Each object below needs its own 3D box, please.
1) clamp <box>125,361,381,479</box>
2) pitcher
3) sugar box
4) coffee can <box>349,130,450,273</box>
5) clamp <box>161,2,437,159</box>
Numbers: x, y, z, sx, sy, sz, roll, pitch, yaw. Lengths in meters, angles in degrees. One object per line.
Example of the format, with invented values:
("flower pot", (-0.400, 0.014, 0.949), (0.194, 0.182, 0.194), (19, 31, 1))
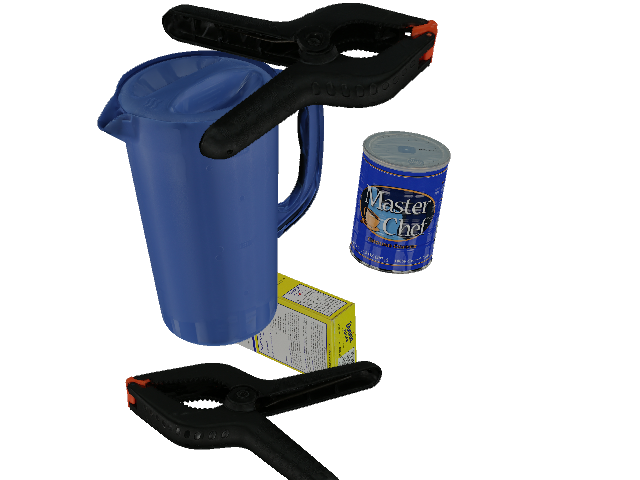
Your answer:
("clamp", (-0.055, 0.135, 0.877), (0.210, 0.036, 0.164), (11, 31, 17))
("pitcher", (-0.086, -0.034, 0.925), (0.149, 0.243, 0.144), (11, 37, 19))
("sugar box", (-0.042, 0.085, 1.156), (0.176, 0.093, 0.048), (23, 39, 35))
("coffee can", (0.093, -0.046, 1.270), (0.103, 0.140, 0.103), (5, 29, -3))
("clamp", (-0.008, -0.102, 0.654), (0.171, 0.120, 0.039), (-5, -29, -5))
